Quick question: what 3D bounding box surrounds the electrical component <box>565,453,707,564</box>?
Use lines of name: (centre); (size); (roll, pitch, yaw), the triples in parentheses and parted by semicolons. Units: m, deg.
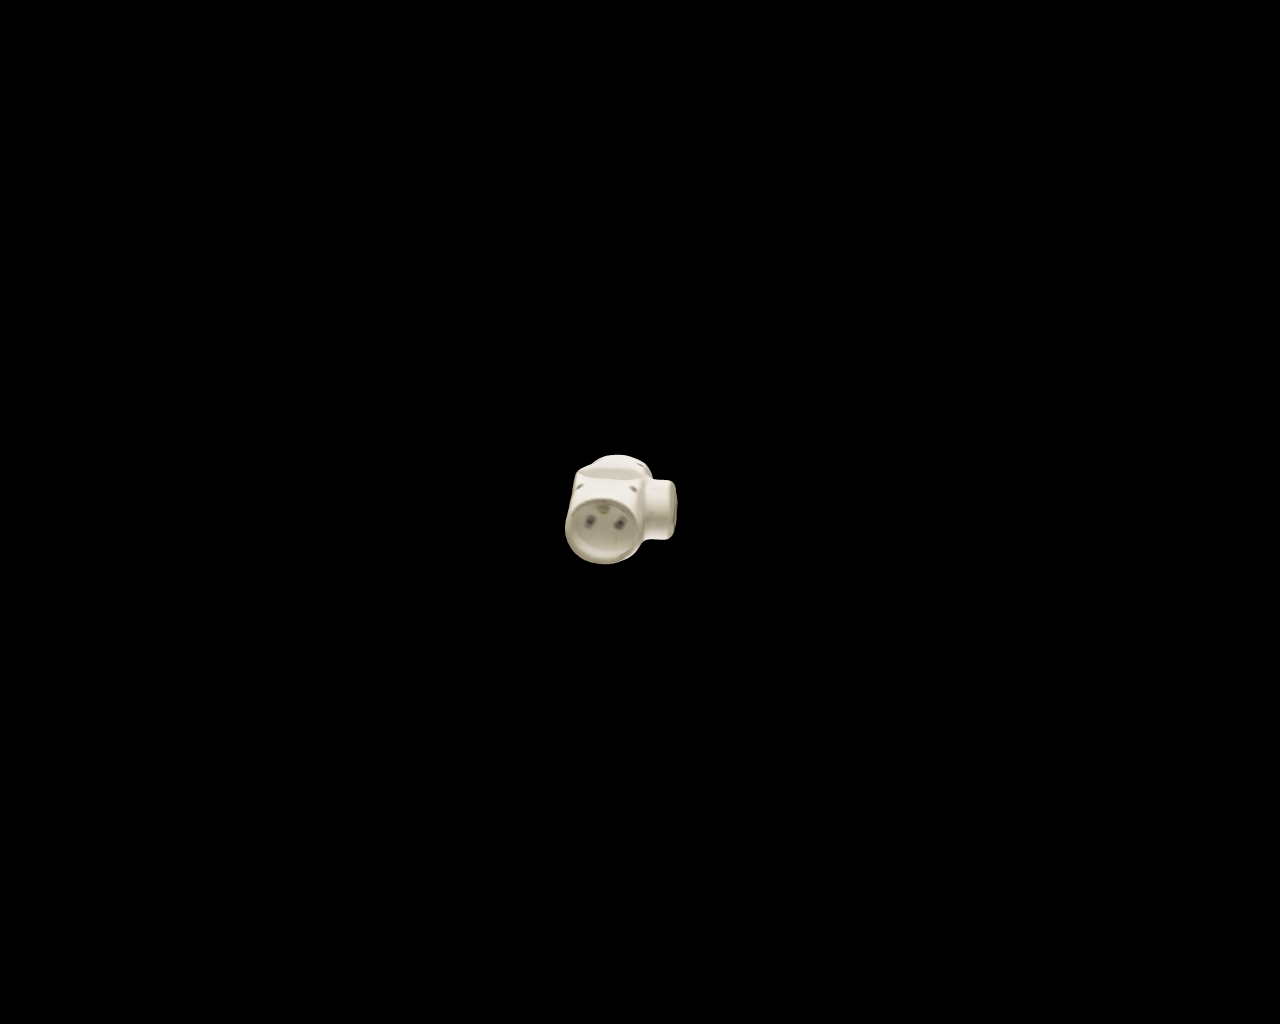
electrical component: (0.001, -0.003, 0.650); (0.079, 0.043, 0.077); (3, 22, 7)
